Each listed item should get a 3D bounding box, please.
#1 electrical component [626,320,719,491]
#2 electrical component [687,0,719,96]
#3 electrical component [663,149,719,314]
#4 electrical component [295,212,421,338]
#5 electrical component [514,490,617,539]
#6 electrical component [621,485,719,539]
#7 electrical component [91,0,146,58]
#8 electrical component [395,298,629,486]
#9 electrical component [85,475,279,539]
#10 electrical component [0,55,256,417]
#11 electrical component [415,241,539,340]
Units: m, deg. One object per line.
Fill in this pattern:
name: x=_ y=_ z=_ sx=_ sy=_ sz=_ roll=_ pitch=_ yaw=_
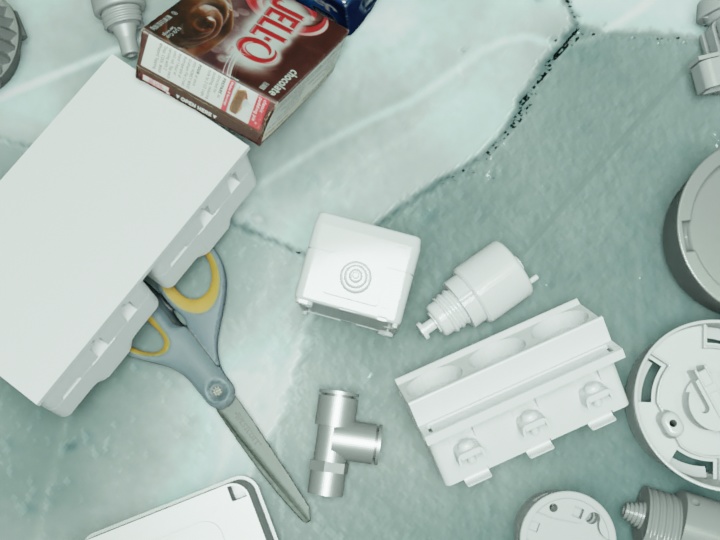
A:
electrical component: x=0.209 y=0.079 z=0.639 sx=0.099 sy=0.064 sz=0.099 roll=0 pitch=83 yaw=0
electrical component: x=0.244 y=-0.147 z=0.673 sx=0.078 sy=0.058 sz=0.057 roll=-13 pitch=86 yaw=-2
electrical component: x=0.238 y=-0.021 z=0.654 sx=0.108 sy=0.060 sz=0.108 roll=0 pitch=83 yaw=0
electrical component: x=0.000 y=0.000 z=0.633 sx=0.062 sy=0.096 sz=0.061 roll=15 pitch=83 yaw=2
electrical component: x=0.119 y=0.157 z=0.637 sx=0.055 sy=0.047 sz=0.055 roll=0 pitch=82 yaw=0
electrical component: x=0.196 y=0.155 z=0.639 sx=0.081 sy=0.043 sz=0.043 roll=17 pitch=83 yaw=3
electrical component: x=-0.153 y=-0.166 z=0.687 sx=0.035 sy=0.035 sz=0.061 roll=-14 pitch=85 yaw=-2
electrical component: x=0.091 y=0.074 z=0.639 sx=0.121 sy=0.078 sz=0.063 roll=-24 pitch=105 yaw=-3
electrical component: x=-0.104 y=0.175 z=0.630 sx=0.113 sy=0.057 sz=0.078 roll=-21 pitch=83 yaw=-3
electrical component: x=-0.160 y=-0.019 z=0.640 sx=0.105 sy=0.060 sz=0.186 roll=35 pitch=77 yaw=13
electrical component: x=0.069 y=0.016 z=0.659 sx=0.078 sy=0.040 sz=0.040 roll=-35 pitch=84 yaw=-4
